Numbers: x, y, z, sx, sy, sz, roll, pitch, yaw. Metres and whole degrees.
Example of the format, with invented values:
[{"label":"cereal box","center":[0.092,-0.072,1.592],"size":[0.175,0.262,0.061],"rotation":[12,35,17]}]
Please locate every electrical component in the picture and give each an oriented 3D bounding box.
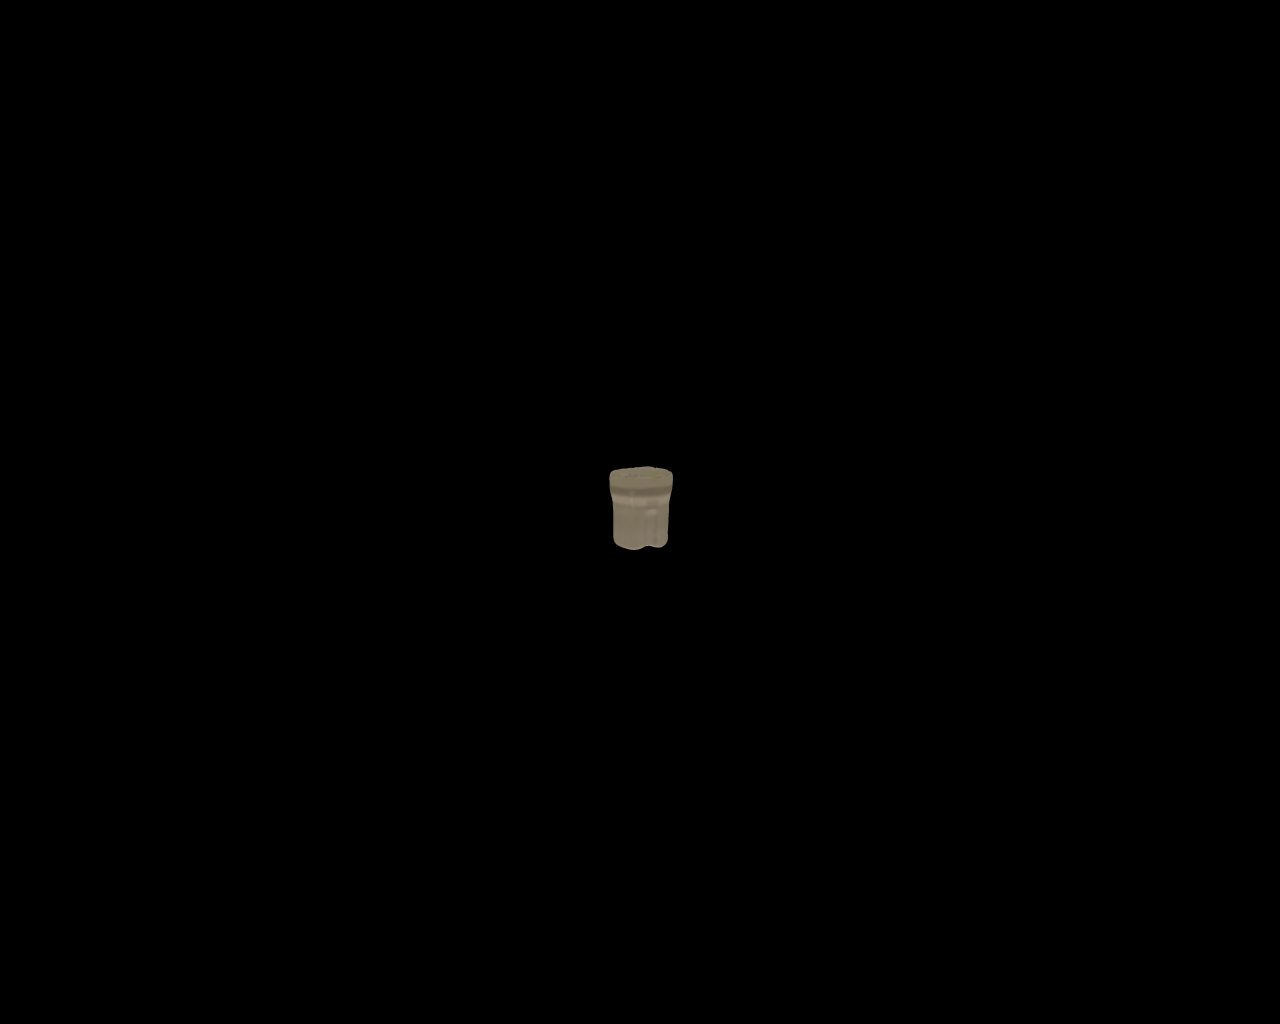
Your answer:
[{"label":"electrical component","center":[0.001,-0.003,0.650],"size":[0.040,0.046,0.040],"rotation":[0,11,0]}]
